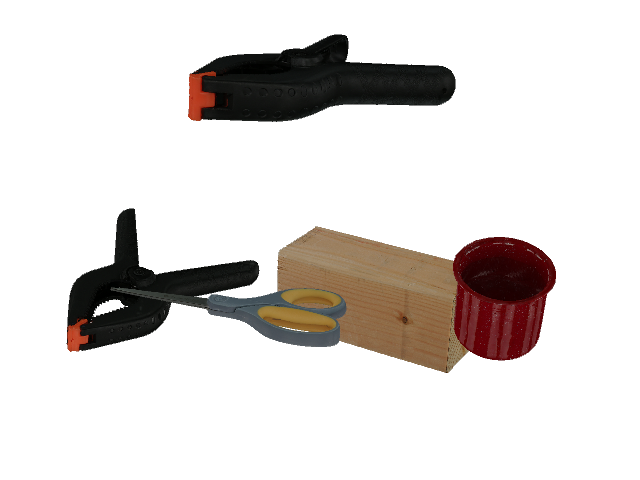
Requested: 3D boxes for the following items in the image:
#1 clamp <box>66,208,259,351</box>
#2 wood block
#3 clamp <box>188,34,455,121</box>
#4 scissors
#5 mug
[{"bbox_3d":[-0.181,0.039,1.030,0.165,0.036,0.209,26,36,23],"label":"clamp"},{"bbox_3d":[0.063,0.061,1.157,0.206,0.091,0.090,15,27,26],"label":"wood block"},{"bbox_3d":[-0.014,-0.105,0.680,0.171,0.039,0.120,-8,20,-29],"label":"clamp"},{"bbox_3d":[-0.066,0.049,0.886,0.202,0.016,0.096,14,23,27],"label":"scissors"},{"bbox_3d":[0.163,0.049,1.000,0.093,0.081,0.117,-11,41,-12],"label":"mug"}]
